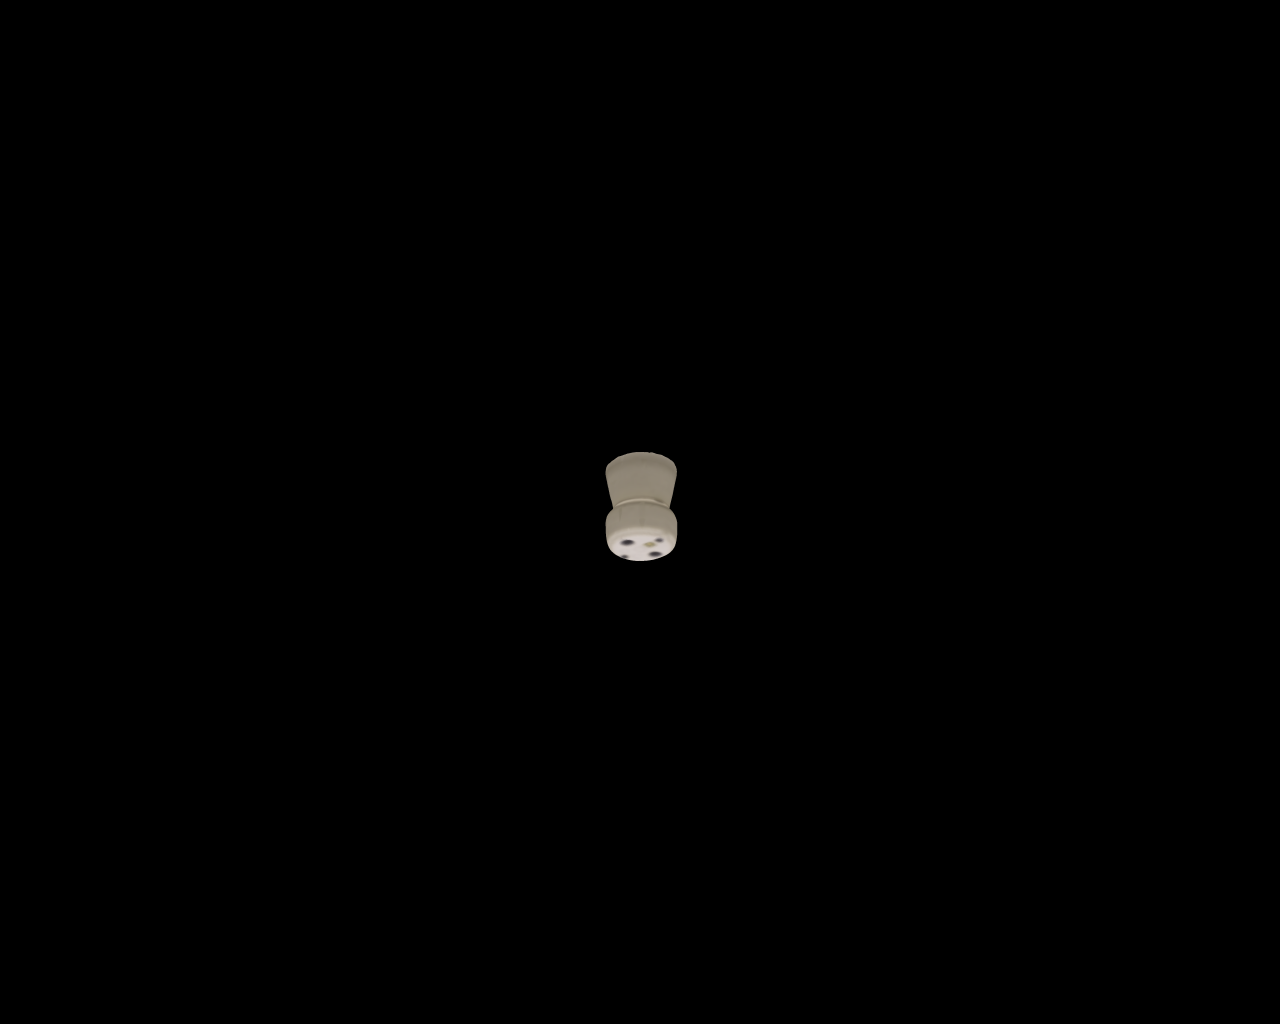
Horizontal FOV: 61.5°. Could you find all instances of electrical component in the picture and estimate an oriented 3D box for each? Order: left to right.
[{"bbox_3d":[0.001,-0.003,0.650,0.045,0.055,0.044,0,-28,0],"label":"electrical component"}]
